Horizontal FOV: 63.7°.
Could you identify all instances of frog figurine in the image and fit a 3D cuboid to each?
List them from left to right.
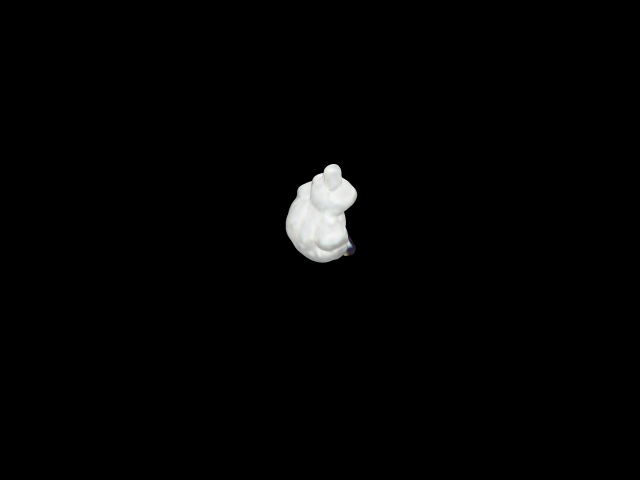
[{"bbox_3d":[0.003,-0.043,0.850,0.123,0.140,0.156,-11,-28,-6],"label":"frog figurine"}]
